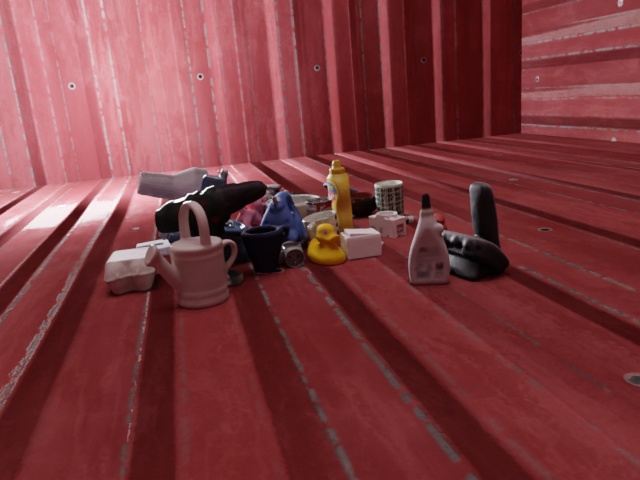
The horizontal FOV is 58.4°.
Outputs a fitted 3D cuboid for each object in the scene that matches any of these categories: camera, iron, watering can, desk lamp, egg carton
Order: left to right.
[{"bbox_3d":[-0.402,0.063,1.229,0.107,0.069,0.150,-7,15,-10],"label":"egg carton"},{"bbox_3d":[-0.378,-0.076,1.467,0.204,0.214,0.117,-10,16,-21],"label":"desk lamp"},{"bbox_3d":[-0.237,0.025,1.074,0.100,0.194,0.173,4,17,31],"label":"watering can"},{"bbox_3d":[-0.133,-0.121,1.785,0.136,0.101,0.143,-1,15,14],"label":"camera"},{"bbox_3d":[-0.091,-0.064,1.471,0.118,0.141,0.258,-3,15,6],"label":"iron"}]

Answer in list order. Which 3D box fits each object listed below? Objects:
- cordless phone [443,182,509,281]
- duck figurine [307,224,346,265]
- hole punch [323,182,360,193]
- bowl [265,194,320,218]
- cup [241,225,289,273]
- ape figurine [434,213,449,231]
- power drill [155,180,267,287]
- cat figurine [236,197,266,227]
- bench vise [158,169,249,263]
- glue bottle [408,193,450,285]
[{"bbox_3d":[0.292,-0.026,1.118,0.094,0.185,0.147,-14,17,-32],"label":"cordless phone"},{"bbox_3d":[0.012,0.005,1.287,0.078,0.086,0.104,-15,18,-34],"label":"duck figurine"},{"bbox_3d":[0.072,-0.146,1.836,0.101,0.091,0.108,-14,17,-31],"label":"hole punch"},{"bbox_3d":[-0.075,-0.082,1.670,0.167,0.075,0.167,-4,15,1],"label":"bowl"},{"bbox_3d":[-0.112,0.019,1.252,0.118,0.095,0.091,-18,19,-40],"label":"cup"},{"bbox_3d":[0.258,-0.013,1.264,0.077,0.092,0.076,-3,15,8],"label":"ape figurine"},{"bbox_3d":[-0.213,-0.011,1.173,0.229,0.208,0.075,-6,15,-5],"label":"power drill"},{"bbox_3d":[-0.199,-0.095,1.671,0.067,0.118,0.128,4,17,30],"label":"cat figurine"},{"bbox_3d":[-0.262,-0.046,1.303,0.208,0.220,0.121,-10,16,-19],"label":"bench vise"},{"bbox_3d":[0.203,-0.002,1.077,0.078,0.173,0.037,-2,15,9],"label":"glue bottle"}]
